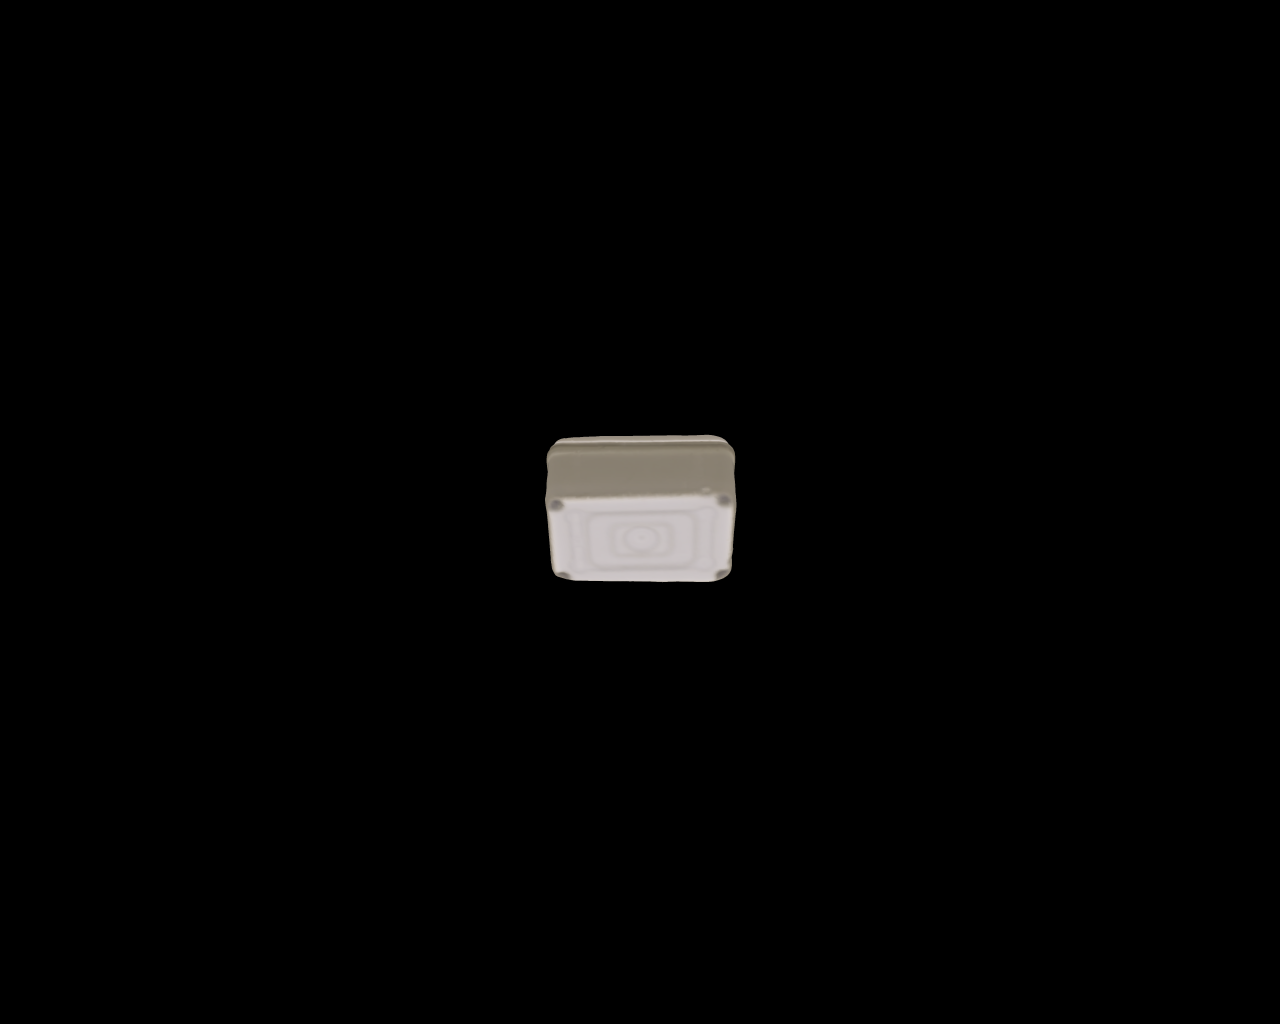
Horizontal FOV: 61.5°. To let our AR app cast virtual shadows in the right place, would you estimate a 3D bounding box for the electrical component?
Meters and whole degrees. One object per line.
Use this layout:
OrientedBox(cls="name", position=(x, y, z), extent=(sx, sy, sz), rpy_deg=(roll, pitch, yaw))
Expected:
OrientedBox(cls="electrical component", position=(0.001, -0.003, 0.650), extent=(0.113, 0.078, 0.057), rpy_deg=(0, 44, 0))
